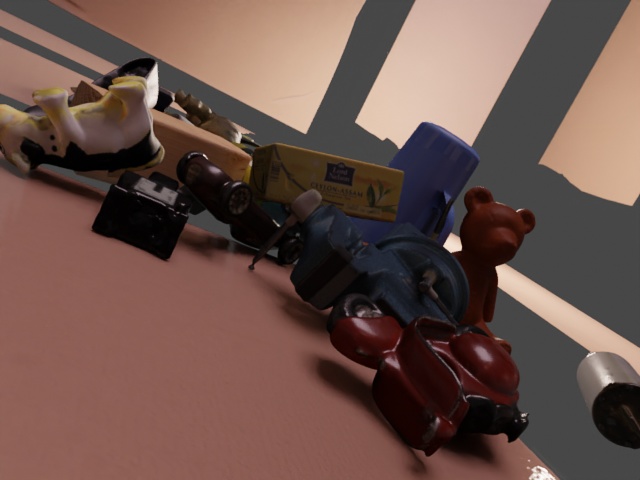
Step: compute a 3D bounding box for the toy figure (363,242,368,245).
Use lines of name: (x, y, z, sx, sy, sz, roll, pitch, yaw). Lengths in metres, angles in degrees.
toy figure: (0.042, 0.019, 0.743, 0.057, 0.064, 0.155, 42, -2, -41)

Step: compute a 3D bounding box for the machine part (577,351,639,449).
machine part: (0.375, 0.195, 0.682, 0.079, 0.079, 0.243, 31, 12, 18)

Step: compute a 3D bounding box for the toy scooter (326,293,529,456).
toy scooter: (0.094, 0.110, 0.406, 0.184, 0.075, 0.135, 23, 17, -23)

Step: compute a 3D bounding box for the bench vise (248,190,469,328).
bench vise: (0.071, 0.025, 0.576, 0.224, 0.128, 0.240, 37, 30, 11)

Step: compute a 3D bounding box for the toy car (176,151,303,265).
toy car: (-0.087, -0.027, 0.608, 0.089, 0.053, 0.202, 31, -10, 30)

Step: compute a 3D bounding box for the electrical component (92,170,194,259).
electrical component: (-0.164, -0.032, 0.514, 0.075, 0.047, 0.119, 24, 10, -19)

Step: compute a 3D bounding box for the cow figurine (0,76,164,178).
cow figurine: (-0.244, -0.100, 0.523, 0.167, 0.098, 0.068, -14, 26, -15)

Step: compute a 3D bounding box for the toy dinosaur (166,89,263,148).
toy dinosaur: (-0.220, -0.219, 1.145, 0.198, 0.105, 0.472, 25, 15, -31)

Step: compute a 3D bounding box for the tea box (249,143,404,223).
tea box: (0.005, -0.068, 0.664, 0.169, 0.068, 0.098, 8, 3, -22)

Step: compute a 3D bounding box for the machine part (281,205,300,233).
machine part: (-0.001, -0.002, 0.690, 0.084, 0.039, 0.139, 14, 33, -32)

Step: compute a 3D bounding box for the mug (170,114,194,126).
mug: (-0.200, -0.137, 0.853, 0.107, 0.080, 0.110, 30, 1, -42)

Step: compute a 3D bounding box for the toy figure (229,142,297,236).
toy figure: (-0.089, -0.074, 0.790, 0.180, 0.089, 0.082, 32, 5, 20)

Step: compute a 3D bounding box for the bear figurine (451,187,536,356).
bear figurine: (0.205, 0.042, 0.673, 0.120, 0.195, 0.132, 28, 11, -17)

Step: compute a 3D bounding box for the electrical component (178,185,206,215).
electrical component: (-0.143, -0.054, 0.642, 0.094, 0.063, 0.021, 30, 35, -62)

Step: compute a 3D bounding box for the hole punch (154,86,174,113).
hole punch: (-0.320, -0.207, 0.906, 0.142, 0.092, 0.116, 18, -25, -30)

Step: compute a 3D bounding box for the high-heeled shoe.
high-heeled shoe: (-0.294, -0.197, 0.724, 0.086, 0.145, 0.249, 27, 9, 2)
